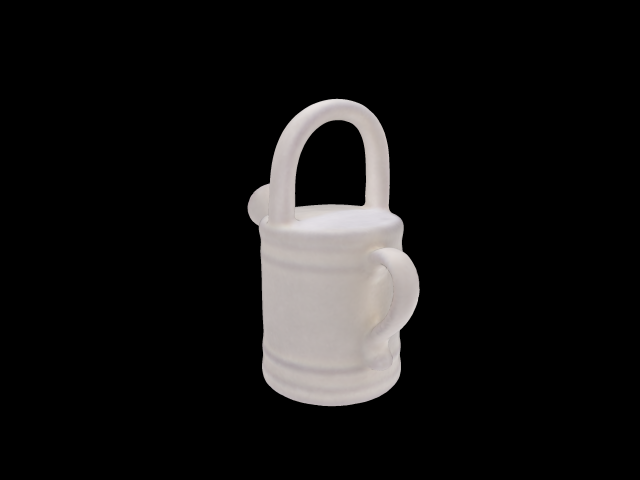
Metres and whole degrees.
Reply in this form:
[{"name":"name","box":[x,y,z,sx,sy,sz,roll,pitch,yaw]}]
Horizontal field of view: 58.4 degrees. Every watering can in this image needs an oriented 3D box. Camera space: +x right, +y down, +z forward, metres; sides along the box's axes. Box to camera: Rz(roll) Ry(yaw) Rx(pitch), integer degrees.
[{"name":"watering can","box":[0.002,0.002,0.399,0.172,0.194,0.101,9,17,33]}]
